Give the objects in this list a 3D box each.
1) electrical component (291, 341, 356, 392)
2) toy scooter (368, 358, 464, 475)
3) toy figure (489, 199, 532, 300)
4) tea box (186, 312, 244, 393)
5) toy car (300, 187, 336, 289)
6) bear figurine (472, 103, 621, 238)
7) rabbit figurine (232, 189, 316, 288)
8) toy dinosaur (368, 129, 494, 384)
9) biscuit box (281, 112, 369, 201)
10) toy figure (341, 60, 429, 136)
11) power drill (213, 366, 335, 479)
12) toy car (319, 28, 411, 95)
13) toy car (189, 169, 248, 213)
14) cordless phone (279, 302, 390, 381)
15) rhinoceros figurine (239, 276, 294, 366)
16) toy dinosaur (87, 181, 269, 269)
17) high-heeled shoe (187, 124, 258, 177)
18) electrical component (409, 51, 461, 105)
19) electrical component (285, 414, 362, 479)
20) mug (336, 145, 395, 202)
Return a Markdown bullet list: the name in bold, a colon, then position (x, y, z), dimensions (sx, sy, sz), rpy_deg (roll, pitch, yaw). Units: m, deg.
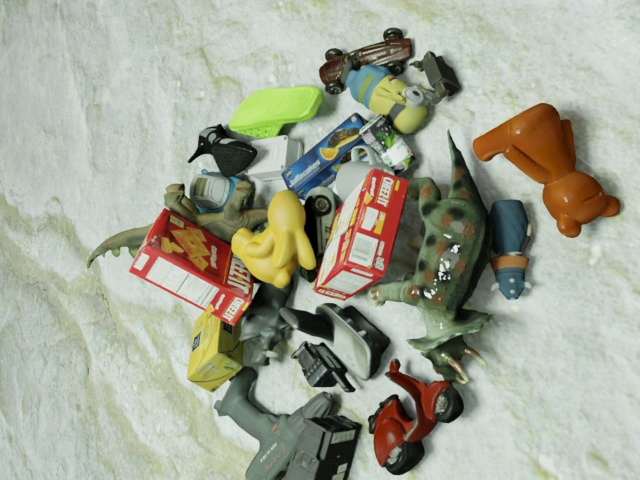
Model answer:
- **electrical component**: position (0.011, 0.236, 0.959), dimensions (0.047, 0.074, 0.119), rpy_deg (-50, 59, 14)
- **toy scooter**: position (0.133, 0.271, 0.858), dimensions (0.135, 0.075, 0.183), rpy_deg (47, 111, 37)
- **toy figure**: position (0.292, 0.015, 0.825), dimensions (0.064, 0.057, 0.154), rpy_deg (-6, 80, 41)
- **tea box**: position (-0.206, 0.204, 1.076), dimensions (0.098, 0.068, 0.170), rpy_deg (-43, 28, 18)
- **toy car**: position (-0.002, -0.003, 1.029), dimensions (0.073, 0.056, 0.201), rpy_deg (-28, 61, 58)
- **bear figurine**: position (0.340, -0.101, 0.801), dimensions (0.120, 0.132, 0.195), rpy_deg (-30, 91, -11)
- **rabbit figurine**: position (-0.077, -0.005, 0.981), dimensions (0.162, 0.122, 0.173), rpy_deg (60, 137, 44)
- **toy dinosaur**: position (0.200, 0.021, 0.823), dimensions (0.192, 0.131, 0.404), rpy_deg (15, 92, 48)
- **biscuit box**: position (0.019, -0.158, 1.057), dimensions (0.203, 0.059, 0.063), rpy_deg (-37, 60, 23)
- **toy figure**: position (0.119, -0.264, 0.989), dimensions (0.180, 0.089, 0.082), rpy_deg (35, 56, 22)
- **power drill**: position (-0.094, 0.329, 1.014), dimensions (0.208, 0.086, 0.232), rpy_deg (34, 99, 29)
- **toy car**: position (0.084, -0.356, 1.067), dimensions (0.202, 0.053, 0.089), rpy_deg (-7, 72, 35)
- **toy car**: position (-0.237, -0.102, 1.198), dimensions (0.162, 0.103, 0.109), rpy_deg (9, 85, 38)
- **cordless phone**: position (0.022, 0.161, 0.900), dimensions (0.147, 0.184, 0.088), rpy_deg (40, 98, 35)
- **rhinoceros figurine**: position (-0.104, 0.147, 1.046), dimensions (0.073, 0.112, 0.190), rpy_deg (-27, 44, 59)
- **toy dinosaur**: position (-0.273, -0.015, 1.119), dimensions (0.472, 0.105, 0.198), rpy_deg (-3, 108, 7)
- **high-heeled shoe**: position (-0.193, -0.215, 1.190), dimensions (0.249, 0.086, 0.145), rpy_deg (6, 45, 39)
- **electrical component**: position (0.203, -0.287, 0.949), dimensions (0.045, 0.078, 0.102), rpy_deg (-35, 63, 37)
- **electrical component**: position (0.005, 0.366, 0.904), dimensions (0.058, 0.114, 0.134), rpy_deg (15, 86, 39)
- **mug**: position (0.088, -0.114, 0.958), dimensions (0.107, 0.081, 0.109), rpy_deg (13, 105, 60)
